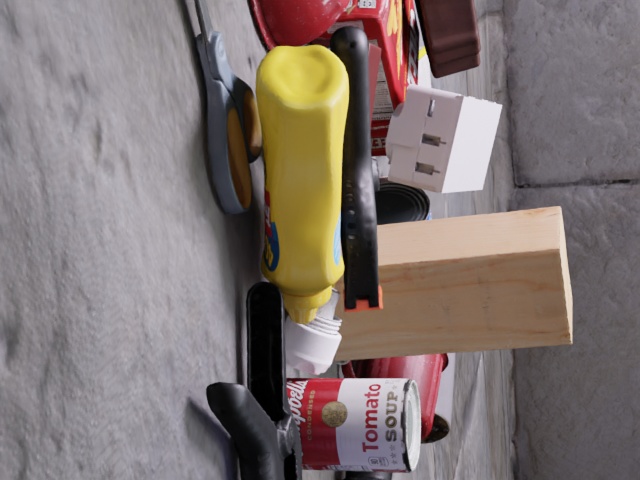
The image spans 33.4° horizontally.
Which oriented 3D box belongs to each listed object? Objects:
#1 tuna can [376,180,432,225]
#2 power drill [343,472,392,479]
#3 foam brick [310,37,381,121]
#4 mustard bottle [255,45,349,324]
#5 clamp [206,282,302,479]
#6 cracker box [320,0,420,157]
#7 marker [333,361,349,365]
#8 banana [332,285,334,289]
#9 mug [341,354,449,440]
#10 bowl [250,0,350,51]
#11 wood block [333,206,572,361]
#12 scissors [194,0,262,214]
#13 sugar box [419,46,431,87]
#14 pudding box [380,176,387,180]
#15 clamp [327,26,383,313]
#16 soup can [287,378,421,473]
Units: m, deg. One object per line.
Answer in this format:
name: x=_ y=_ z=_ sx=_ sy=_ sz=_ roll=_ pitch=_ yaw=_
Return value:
tuna can: x=0.064 y=-0.017 z=1.013 sx=0.086 sy=0.086 sz=0.034 roll=-78 pitch=161 yaw=-45
power drill: x=0.056 y=0.279 z=1.004 sx=0.187 sy=0.057 sz=0.184 roll=55 pitch=39 yaw=-60
foam brick: x=0.017 y=-0.125 z=0.881 sx=0.053 sy=0.051 sz=0.078 roll=-12 pitch=110 yaw=-76
mustard bottle: x=-0.012 y=-0.025 z=0.708 sx=0.096 sy=0.058 sz=0.192 roll=-101 pitch=-171 yaw=-56
clamp: x=-0.034 y=0.116 z=0.698 sx=0.120 sy=0.039 sz=0.171 roll=-68 pitch=156 yaw=-47
cracker box: x=0.049 y=-0.203 z=1.007 sx=0.213 sy=0.072 sz=0.164 roll=66 pitch=26 yaw=-59
marker: x=0.030 y=0.077 z=1.001 sx=0.121 sy=0.020 sz=0.020 roll=-66 pitch=151 yaw=-61
banana: x=-0.005 y=-0.001 z=0.847 sx=0.070 sy=0.037 sz=0.198 roll=102 pitch=-7 yaw=-71
mug: x=0.063 y=0.135 z=1.013 sx=0.117 sy=0.093 sz=0.081 roll=40 pitch=47 yaw=-29
bowl: x=-0.011 y=-0.219 z=0.805 sx=0.162 sy=0.055 sz=0.162 roll=-2 pitch=90 yaw=-76
wood block: x=0.104 y=0.039 z=0.906 sx=0.090 sy=0.206 sz=0.090 roll=-61 pitch=142 yaw=-63
scissors: x=-0.061 y=-0.116 z=0.665 sx=0.096 sy=0.016 sz=0.202 roll=-65 pitch=150 yaw=-66
sugar box: x=0.097 y=-0.171 z=1.259 sx=0.176 sy=0.048 sz=0.093 roll=-45 pitch=131 yaw=-66
pudding box: x=0.092 y=-0.029 z=1.226 sx=0.113 sy=0.039 sz=0.090 roll=-6 pitch=94 yaw=-76
clamp: x=0.024 y=-0.054 z=0.788 sx=0.164 sy=0.036 sz=0.210 roll=-95 pitch=180 yaw=-77
soup can: x=0.018 y=0.134 z=0.773 sx=0.068 sy=0.102 sz=0.068 roll=-1 pitch=90 yaw=-76
